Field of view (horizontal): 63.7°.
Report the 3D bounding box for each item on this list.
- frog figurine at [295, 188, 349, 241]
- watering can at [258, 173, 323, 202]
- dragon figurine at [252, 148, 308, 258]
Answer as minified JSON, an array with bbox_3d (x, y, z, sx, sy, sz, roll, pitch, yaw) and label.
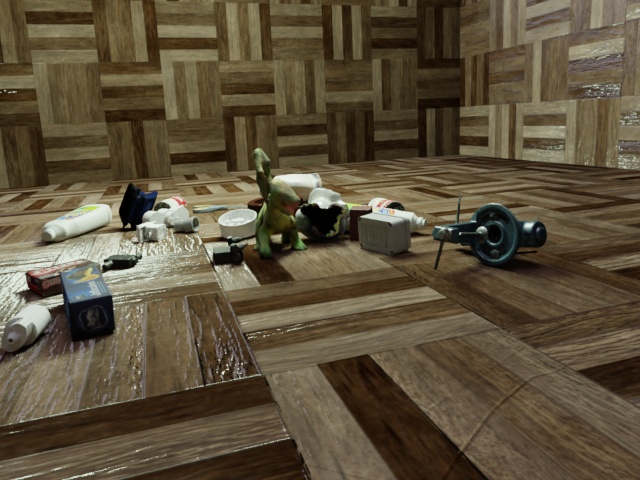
[{"bbox_3d":[0.004,-0.065,1.294,0.137,0.121,0.161,-21,14,-2],"label":"frog figurine"},{"bbox_3d":[-0.093,-0.180,1.787,0.225,0.104,0.347,-6,1,-16],"label":"watering can"},{"bbox_3d":[-0.117,-0.097,1.213,0.122,0.240,0.414,-11,16,-16],"label":"dragon figurine"}]
